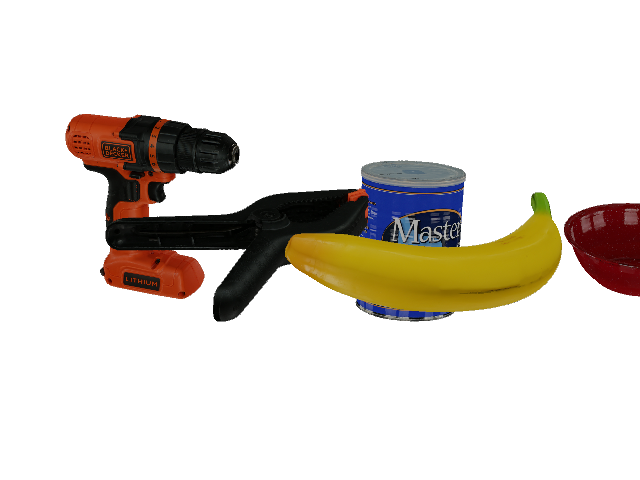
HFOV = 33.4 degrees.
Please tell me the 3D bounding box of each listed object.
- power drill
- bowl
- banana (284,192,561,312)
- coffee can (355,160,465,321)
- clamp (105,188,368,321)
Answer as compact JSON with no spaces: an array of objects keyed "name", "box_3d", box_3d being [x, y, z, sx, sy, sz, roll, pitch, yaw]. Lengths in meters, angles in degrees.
[{"name":"power drill","box_3d":[-0.163,-0.036,1.082,0.185,0.188,0.057,10,29,20]},{"name":"bowl","box_3d":[0.344,0.015,1.156,0.162,0.055,0.162,-2,26,1]},{"name":"banana","box_3d":[0.075,0.013,0.618,0.197,0.037,0.070,-8,39,-33]},{"name":"coffee can","box_3d":[0.089,-0.002,1.064,0.103,0.140,0.103,2,14,-1]},{"name":"clamp","box_3d":[-0.051,-0.006,0.836,0.165,0.036,0.209,24,34,39]}]
